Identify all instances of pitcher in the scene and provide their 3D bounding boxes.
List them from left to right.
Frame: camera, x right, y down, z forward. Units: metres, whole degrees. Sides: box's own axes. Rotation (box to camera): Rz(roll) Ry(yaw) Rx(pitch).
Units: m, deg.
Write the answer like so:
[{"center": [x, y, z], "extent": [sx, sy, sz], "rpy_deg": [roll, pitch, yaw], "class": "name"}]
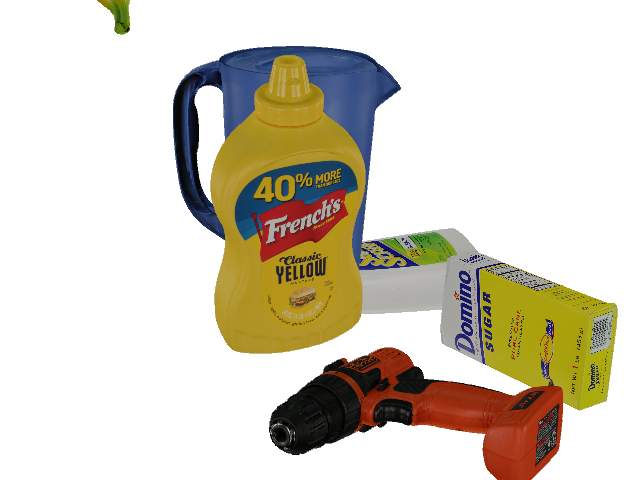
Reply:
[{"center": [-0.031, -0.042, 0.914], "extent": [0.144, 0.243, 0.149], "rpy_deg": [-16, 26, -40], "class": "pitcher"}]

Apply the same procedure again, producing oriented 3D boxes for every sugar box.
[{"center": [0.186, 0.078, 0.980], "extent": [0.048, 0.093, 0.176], "rpy_deg": [-11, 21, -38], "class": "sugar box"}]

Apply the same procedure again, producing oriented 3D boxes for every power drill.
[{"center": [0.076, 0.133, 0.810], "extent": [0.188, 0.057, 0.184], "rpy_deg": [10, 16, 30], "class": "power drill"}]

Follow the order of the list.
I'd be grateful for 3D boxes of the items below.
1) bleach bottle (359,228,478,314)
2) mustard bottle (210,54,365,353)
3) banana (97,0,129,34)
[{"center": [0.040, 0.042, 1.127], "extent": [0.250, 0.068, 0.103], "rpy_deg": [-7, 30, -15], "class": "bleach bottle"}, {"center": [-0.019, -0.023, 0.663], "extent": [0.096, 0.192, 0.058], "rpy_deg": [-10, 33, -17], "class": "mustard bottle"}, {"center": [-0.215, -0.204, 0.791], "extent": [0.198, 0.069, 0.037], "rpy_deg": [16, -37, 18], "class": "banana"}]
